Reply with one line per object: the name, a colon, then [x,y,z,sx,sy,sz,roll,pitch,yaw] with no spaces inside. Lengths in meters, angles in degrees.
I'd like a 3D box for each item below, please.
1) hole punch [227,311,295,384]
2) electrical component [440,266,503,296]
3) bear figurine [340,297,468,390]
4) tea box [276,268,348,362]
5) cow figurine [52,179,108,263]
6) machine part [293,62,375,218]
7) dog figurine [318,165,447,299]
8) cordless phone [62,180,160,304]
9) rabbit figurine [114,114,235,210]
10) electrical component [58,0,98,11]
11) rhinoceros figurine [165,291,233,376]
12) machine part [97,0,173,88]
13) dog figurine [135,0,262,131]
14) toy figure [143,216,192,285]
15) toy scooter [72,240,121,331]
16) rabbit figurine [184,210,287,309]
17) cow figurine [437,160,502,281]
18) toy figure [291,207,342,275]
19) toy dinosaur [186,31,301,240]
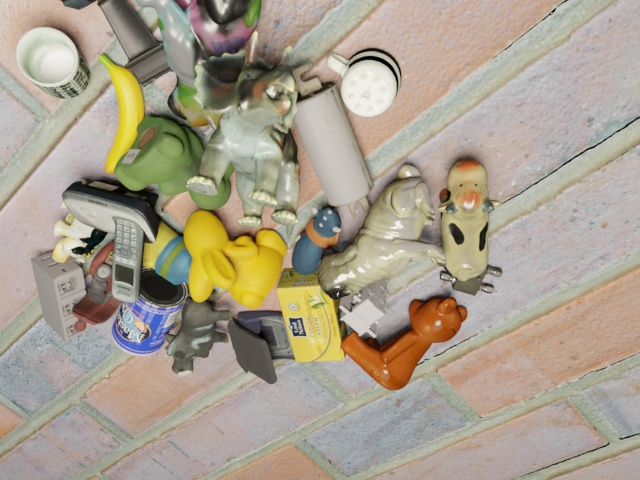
hole punch: [-0.106,0.192,1.018,0.116,0.092,0.142,16,131,38]
electrical component: [0.251,0.059,0.898,0.094,0.021,0.063,15,122,3]
bear figurine: [0.152,0.160,0.936,0.132,0.120,0.196,40,96,34]
tea box: [-0.010,0.134,0.965,0.098,0.068,0.169,-6,120,14]
cow figurine: [-0.415,-0.017,0.956,0.098,0.068,0.167,25,123,-12]
machine part: [0.017,-0.139,0.793,0.079,0.079,0.243,-16,117,19]
dog figurine: [0.077,-0.010,0.808,0.191,0.121,0.172,-12,78,6]
cordless phone: [-0.337,0.004,0.865,0.147,0.089,0.184,14,108,8]
rabbit figurine: [-0.196,-0.112,0.831,0.159,0.121,0.170,-3,151,42]
electrical component: [-0.329,-0.379,0.707,0.115,0.058,0.134,-20,94,22]
rhinoceros figurine: [-0.231,0.179,0.995,0.073,0.112,0.190,44,131,25]
machine part: [-0.270,-0.296,0.779,0.084,0.039,0.138,-15,118,24]
dog figurine: [-0.141,-0.251,0.744,0.192,0.108,0.219,-12,122,14]
toy figure: [-0.267,0.016,0.931,0.180,0.082,0.089,30,101,9]
toy scooter: [-0.395,0.091,0.973,0.075,0.135,0.183,27,120,-4]
rabbit figurine: [-0.158,0.031,0.877,0.122,0.162,0.173,-25,119,34]
cow figurine: [0.214,-0.027,0.794,0.086,0.127,0.194,-3,122,8]
toy figure: [-0.004,-0.003,0.878,0.064,0.058,0.154,25,134,-7]
toy dinosaur: [-0.080,-0.125,0.750,0.131,0.404,0.192,10,80,5]
